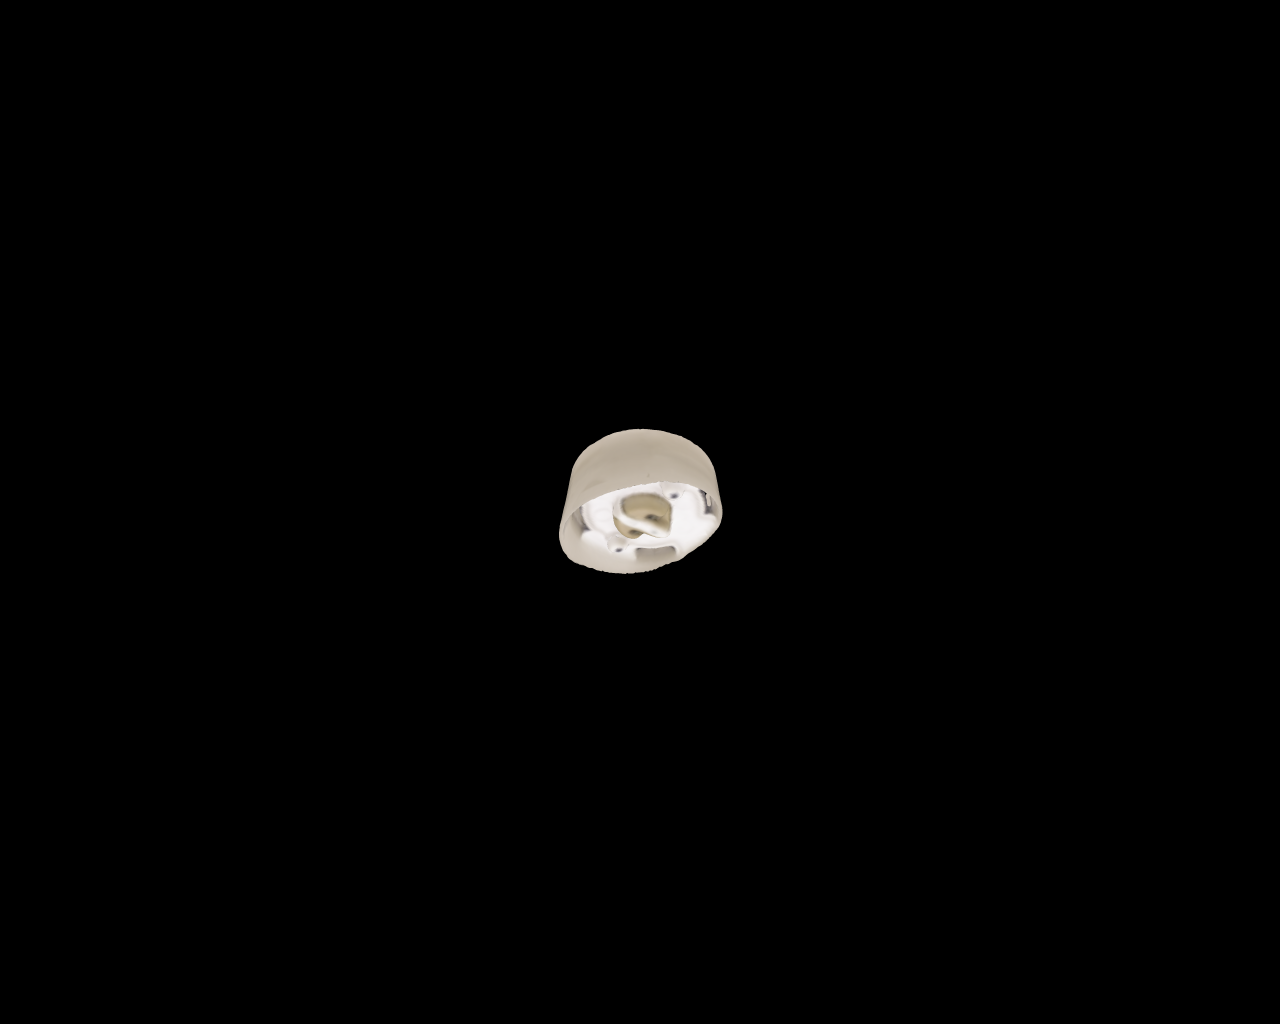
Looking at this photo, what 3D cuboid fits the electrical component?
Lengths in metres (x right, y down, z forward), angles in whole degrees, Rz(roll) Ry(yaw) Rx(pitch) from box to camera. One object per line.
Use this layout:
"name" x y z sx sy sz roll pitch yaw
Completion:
"electrical component" 0.001 -0.003 0.650 0.099 0.064 0.099 0 -41 0
